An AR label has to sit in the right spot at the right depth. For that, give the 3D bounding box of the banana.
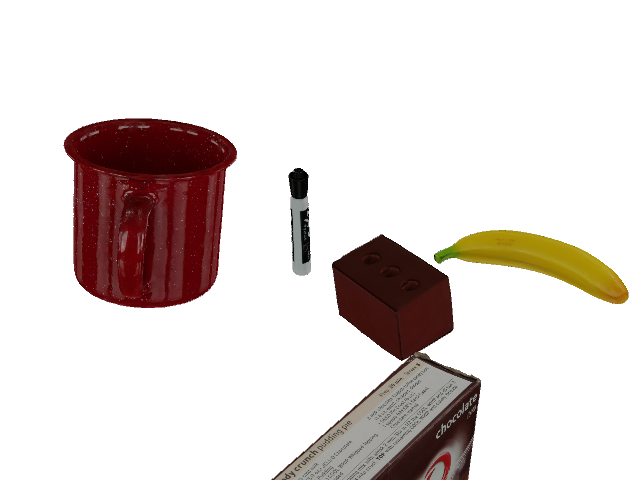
[{"bbox_3d":[0.218,0.023,1.080,0.198,0.037,0.069,11,47,26],"label":"banana"}]

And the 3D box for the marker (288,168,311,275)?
[{"bbox_3d":[-0.020,-0.018,1.041,0.020,0.121,0.020,-1,37,0],"label":"marker"}]

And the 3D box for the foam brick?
[{"bbox_3d":[0.054,0.042,0.797,0.052,0.051,0.078,-29,41,-27],"label":"foam brick"}]

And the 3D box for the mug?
[{"bbox_3d":[-0.095,-0.010,0.584,0.093,0.081,0.117,4,24,-5],"label":"mug"}]

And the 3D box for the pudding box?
[{"bbox_3d":[0.022,0.114,0.455,0.039,0.090,0.113,24,40,29],"label":"pudding box"}]
